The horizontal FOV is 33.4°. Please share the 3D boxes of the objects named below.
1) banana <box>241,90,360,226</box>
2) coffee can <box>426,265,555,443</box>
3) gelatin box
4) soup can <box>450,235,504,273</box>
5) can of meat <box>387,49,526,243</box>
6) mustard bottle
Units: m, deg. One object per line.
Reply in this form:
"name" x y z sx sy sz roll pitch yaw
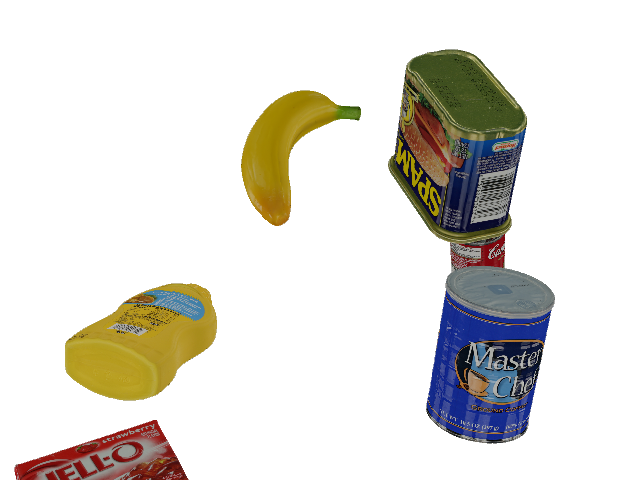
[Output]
"banana" -0.026 -0.078 0.868 0.070 0.037 0.197 14 37 14
"coffee can" 0.162 0.109 1.031 0.103 0.140 0.103 5 22 -2
"gelatin box" -0.124 0.144 0.611 0.089 0.030 0.073 -15 27 -19
"soup can" 0.194 0.026 1.321 0.068 0.102 0.068 -4 34 3
"can of meat" 0.088 -0.063 0.689 0.057 0.084 0.102 -11 42 -17
"mustard bottle" -0.153 0.085 1.012 0.096 0.058 0.191 9 21 18
